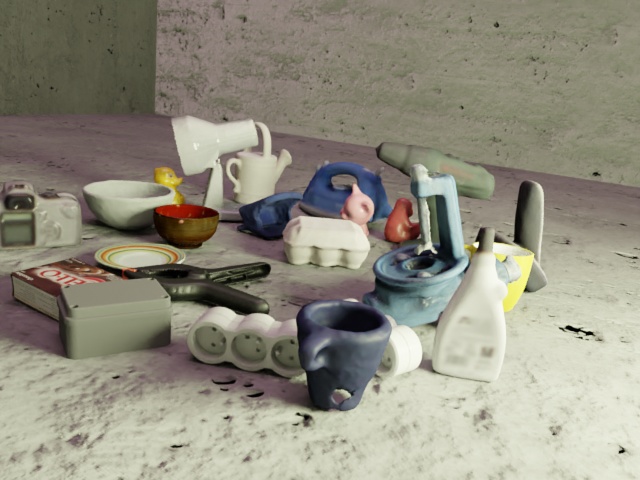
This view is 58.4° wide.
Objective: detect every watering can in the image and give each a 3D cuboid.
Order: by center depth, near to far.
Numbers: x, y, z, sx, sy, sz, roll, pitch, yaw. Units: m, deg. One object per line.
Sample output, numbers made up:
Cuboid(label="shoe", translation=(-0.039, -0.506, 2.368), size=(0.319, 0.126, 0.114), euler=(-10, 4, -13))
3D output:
Cuboid(label="watering can", translation=(-0.150, -0.189, 1.392), size=(0.100, 0.194, 0.173), euler=(14, 17, 27))

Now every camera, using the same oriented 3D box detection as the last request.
Cuboid(label="camera", translation=(-0.478, -0.051, 0.947), size=(0.143, 0.101, 0.136), euler=(-3, 18, -31))

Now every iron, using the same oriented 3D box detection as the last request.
Cuboid(label="iron", translation=(0.047, -0.117, 1.311), size=(0.257, 0.141, 0.119), euler=(19, 20, 40))

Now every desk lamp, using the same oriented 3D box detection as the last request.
Cuboid(label="desk lamp", translation=(-0.212, -0.153, 1.206), size=(0.203, 0.213, 0.117), euler=(2, 16, -14))

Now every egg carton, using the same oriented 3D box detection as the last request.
Cuboid(label="egg carton", translation=(0.009, 0.004, 0.999), size=(0.150, 0.069, 0.107), euler=(4, 16, -7))

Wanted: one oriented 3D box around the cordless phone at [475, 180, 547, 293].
Cuboid(label="cordless phone", translation=(0.331, -0.016, 0.976), size=(0.094, 0.185, 0.147), euler=(1, 16, -16))

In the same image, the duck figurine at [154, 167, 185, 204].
Cuboid(label="duck figurine", translation=(-0.351, -0.119, 1.269), size=(0.104, 0.086, 0.077), euler=(4, 16, -7))

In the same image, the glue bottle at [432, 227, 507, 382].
Cuboid(label="glue bottle", translation=(0.173, 0.069, 0.633), size=(0.078, 0.173, 0.037), euler=(8, 16, 8))

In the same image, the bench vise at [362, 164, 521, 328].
Cuboid(label="bench vise", translation=(0.160, 0.012, 0.747), size=(0.208, 0.220, 0.121), euler=(-4, 18, -32))

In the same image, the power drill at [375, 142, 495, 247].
Cuboid(label="power drill", translation=(0.208, -0.073, 1.089), size=(0.229, 0.208, 0.075), euler=(5, 16, -4))

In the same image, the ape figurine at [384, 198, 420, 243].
Cuboid(label="ape figurine", translation=(0.170, -0.041, 1.180), size=(0.076, 0.092, 0.077), euler=(-2, 17, -26))

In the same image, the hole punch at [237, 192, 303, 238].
Cuboid(label="hole punch", translation=(-0.100, -0.058, 1.138), size=(0.100, 0.091, 0.109), euler=(18, 20, 37))

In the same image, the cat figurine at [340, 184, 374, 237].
Cuboid(label="cat figurine", translation=(0.073, -0.056, 1.146), size=(0.067, 0.118, 0.128), euler=(6, 16, 0))

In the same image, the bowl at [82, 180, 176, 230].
Cuboid(label="bowl", translation=(-0.359, -0.061, 1.080), size=(0.167, 0.075, 0.167), euler=(6, 16, -1))

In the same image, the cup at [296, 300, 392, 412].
Cuboid(label="cup", translation=(0.013, 0.118, 0.543), size=(0.091, 0.095, 0.118), euler=(14, 17, 26))
